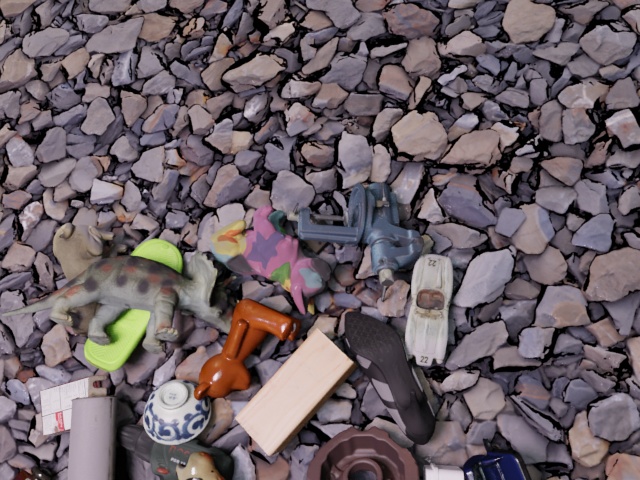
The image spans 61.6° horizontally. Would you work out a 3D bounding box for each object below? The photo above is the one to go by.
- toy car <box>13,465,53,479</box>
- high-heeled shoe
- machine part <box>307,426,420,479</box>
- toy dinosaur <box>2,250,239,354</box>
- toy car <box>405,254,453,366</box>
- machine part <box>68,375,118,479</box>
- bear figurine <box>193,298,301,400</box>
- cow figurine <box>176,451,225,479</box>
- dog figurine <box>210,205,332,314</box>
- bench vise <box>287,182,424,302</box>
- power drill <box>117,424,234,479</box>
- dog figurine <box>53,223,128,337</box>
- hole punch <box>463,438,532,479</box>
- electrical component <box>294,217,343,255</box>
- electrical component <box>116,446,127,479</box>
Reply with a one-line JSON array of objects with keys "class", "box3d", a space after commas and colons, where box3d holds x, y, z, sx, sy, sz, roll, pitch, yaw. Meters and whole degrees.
[{"class": "toy car", "box3d": [-0.482, 0.498, 0.972, 0.202, 0.053, 0.089, 35, 77, 13]}, {"class": "high-heeled shoe", "box3d": [0.120, 0.241, 0.955, 0.086, 0.145, 0.249, -24, 41, -12]}, {"class": "machine part", "box3d": [0.070, 0.387, 0.864, 0.179, 0.055, 0.179, -6, 35, 4]}, {"class": "toy dinosaur", "box3d": [-0.340, 0.091, 0.974, 0.405, 0.131, 0.192, 13, 53, -3]}, {"class": "toy car", "box3d": [0.197, 0.123, 0.965, 0.074, 0.056, 0.201, 6, 74, 11]}, {"class": "machine part", "box3d": [-0.396, 0.360, 0.935, 0.079, 0.079, 0.243, -7, 74, 8]}, {"class": "bear figurine", "box3d": [-0.134, 0.209, 0.965, 0.132, 0.120, 0.196, 21, 80, 11]}, {"class": "cow figurine", "box3d": [-0.222, 0.437, 0.858, 0.127, 0.085, 0.195, 13, 69, 16]}, {"class": "dog figurine", "box3d": [-0.086, 0.053, 1.010, 0.191, 0.108, 0.219, -29, 76, 4]}, {"class": "bench vise", "box3d": [0.060, -0.015, 0.984, 0.241, 0.128, 0.223, 5, 66, -9]}, {"class": "power drill", "box3d": [-0.274, 0.444, 0.946, 0.232, 0.086, 0.207, 5, 67, 9]}, {"class": "dog figurine", "box3d": [-0.461, 0.079, 1.037, 0.121, 0.172, 0.190, -8, 65, 19]}, {"class": "hole punch", "box3d": [0.272, 0.393, 0.836, 0.092, 0.115, 0.142, -19, 73, -9]}, {"class": "electrical component", "box3d": [-0.002, -0.003, 1.055, 0.094, 0.021, 0.063, 42, 84, 17]}, {"class": "electrical component", "box3d": [-0.401, 0.406, 0.988, 0.075, 0.047, 0.119, -21, 71, 2]}]
